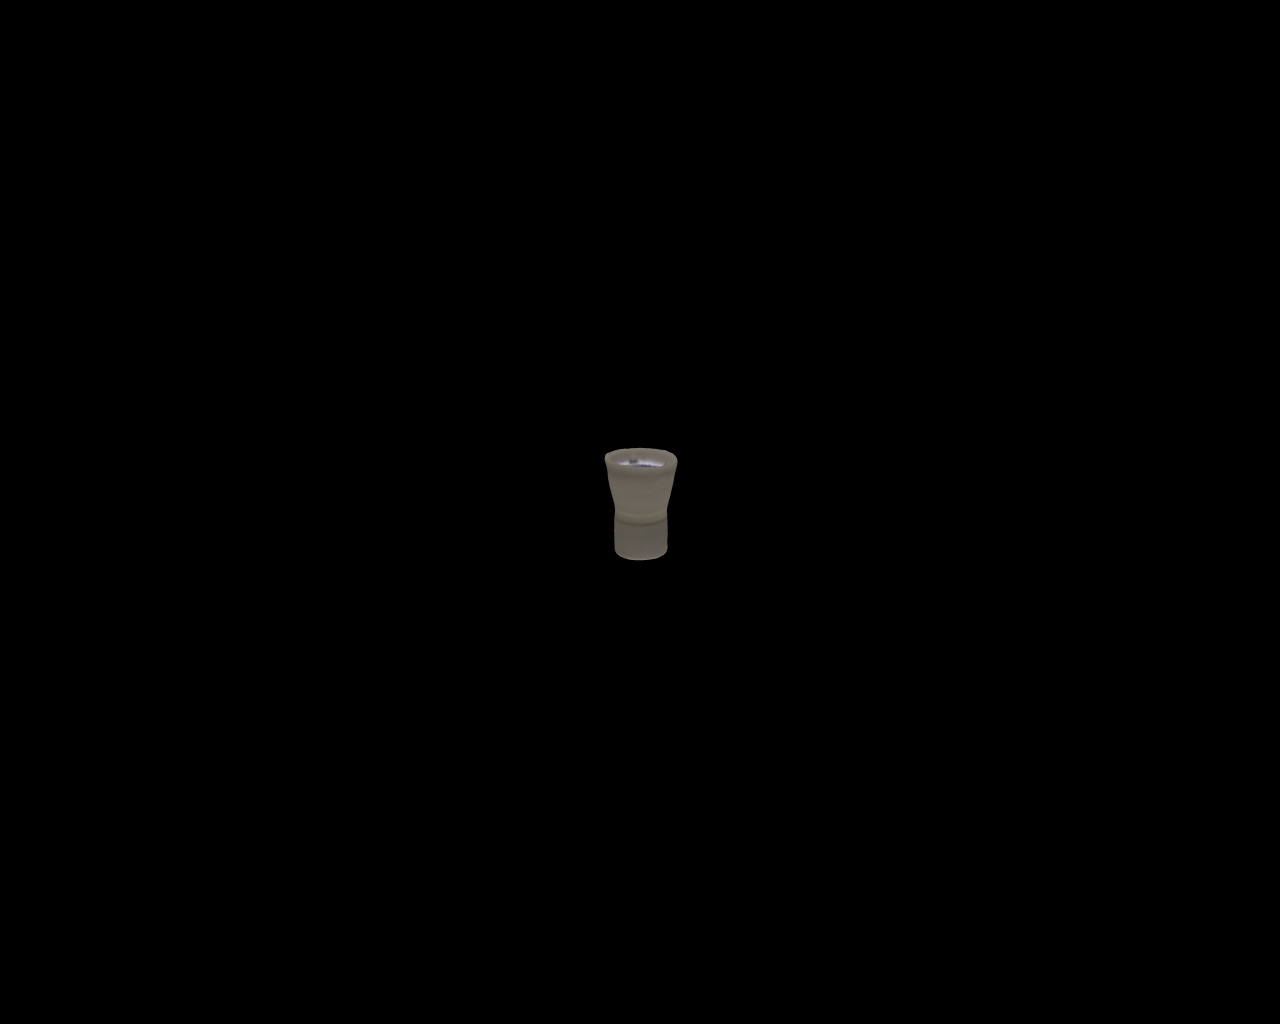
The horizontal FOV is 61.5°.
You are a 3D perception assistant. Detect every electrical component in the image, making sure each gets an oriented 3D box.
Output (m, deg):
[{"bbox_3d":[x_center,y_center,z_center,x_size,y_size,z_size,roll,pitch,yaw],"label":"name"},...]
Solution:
[{"bbox_3d":[0.001,-0.003,0.650,0.044,0.065,0.044,0,18,0],"label":"electrical component"}]
